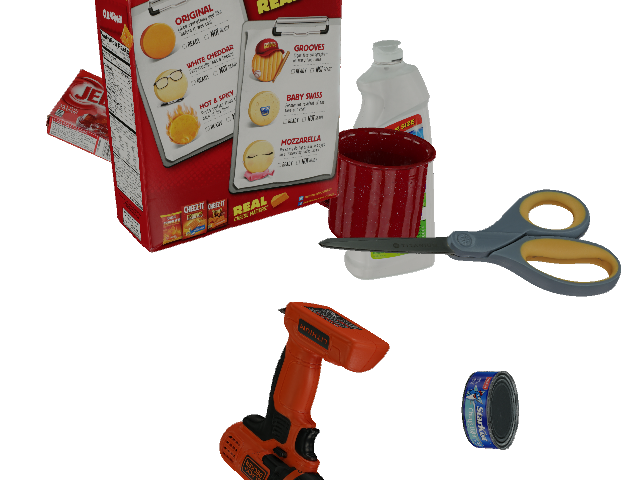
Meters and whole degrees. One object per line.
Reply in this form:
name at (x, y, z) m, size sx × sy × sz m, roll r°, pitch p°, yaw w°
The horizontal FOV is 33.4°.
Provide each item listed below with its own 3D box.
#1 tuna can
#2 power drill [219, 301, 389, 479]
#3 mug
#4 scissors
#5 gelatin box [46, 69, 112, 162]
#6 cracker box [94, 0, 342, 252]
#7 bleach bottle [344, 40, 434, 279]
tuna can at (0.187, 0.186, 1.173) m, size 0.034 × 0.086 × 0.086 m, roll -3°, pitch -2°, yaw 32°
power drill at (-0.006, 0.163, 0.966) m, size 0.057 × 0.188 × 0.185 m, roll 12°, pitch 13°, yaw -46°
mug at (0.038, -0.047, 0.931) m, size 0.117 × 0.081 × 0.093 m, roll 13°, pitch 28°, yaw 17°
scissors at (0.104, -0.009, 0.722) m, size 0.201 × 0.096 × 0.016 m, roll 13°, pitch -43°, yaw -1°
gelatin box at (-0.202, -0.115, 1.003) m, size 0.089 × 0.073 × 0.030 m, roll 24°, pitch -42°, yaw -3°
cracker box at (-0.069, -0.117, 0.755) m, size 0.163 × 0.214 × 0.072 m, roll -18°, pitch 33°, yaw -29°
bleach bottle at (0.070, -0.087, 1.150) m, size 0.102 × 0.251 × 0.068 m, roll -10°, pitch 23°, yaw -12°
